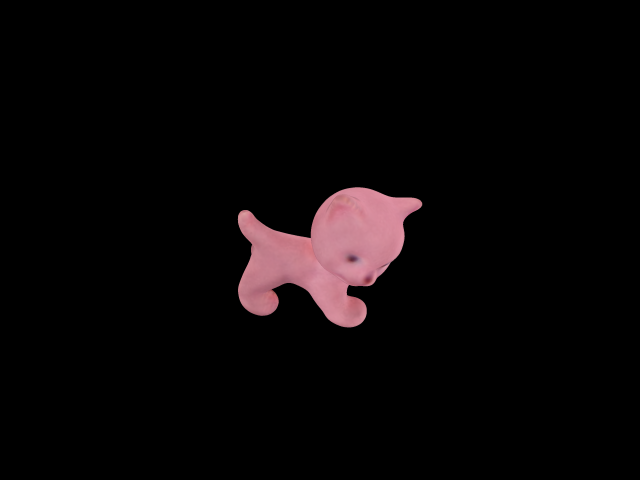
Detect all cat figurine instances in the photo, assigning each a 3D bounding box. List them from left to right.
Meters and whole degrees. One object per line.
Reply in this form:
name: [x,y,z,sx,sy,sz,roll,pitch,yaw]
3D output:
cat figurine: [0.004,0.001,0.400,0.127,0.118,0.067,5,51,5]
